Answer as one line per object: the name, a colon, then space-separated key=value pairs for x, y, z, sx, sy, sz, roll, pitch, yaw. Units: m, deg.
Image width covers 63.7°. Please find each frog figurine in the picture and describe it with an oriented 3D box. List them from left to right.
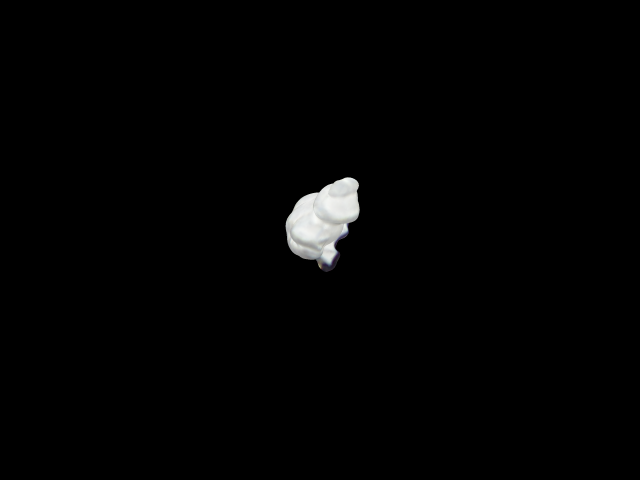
frog figurine: x=0.003 y=-0.043 z=0.850 sx=0.124 sy=0.139 sz=0.156 roll=33 pitch=-27 yaw=20
